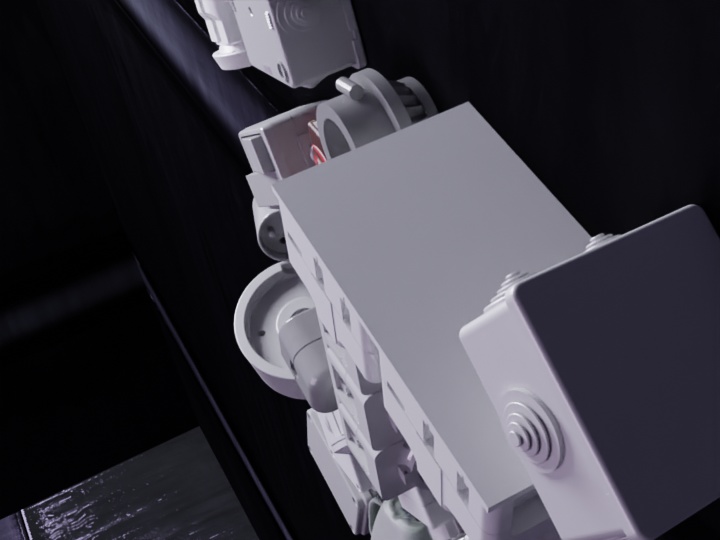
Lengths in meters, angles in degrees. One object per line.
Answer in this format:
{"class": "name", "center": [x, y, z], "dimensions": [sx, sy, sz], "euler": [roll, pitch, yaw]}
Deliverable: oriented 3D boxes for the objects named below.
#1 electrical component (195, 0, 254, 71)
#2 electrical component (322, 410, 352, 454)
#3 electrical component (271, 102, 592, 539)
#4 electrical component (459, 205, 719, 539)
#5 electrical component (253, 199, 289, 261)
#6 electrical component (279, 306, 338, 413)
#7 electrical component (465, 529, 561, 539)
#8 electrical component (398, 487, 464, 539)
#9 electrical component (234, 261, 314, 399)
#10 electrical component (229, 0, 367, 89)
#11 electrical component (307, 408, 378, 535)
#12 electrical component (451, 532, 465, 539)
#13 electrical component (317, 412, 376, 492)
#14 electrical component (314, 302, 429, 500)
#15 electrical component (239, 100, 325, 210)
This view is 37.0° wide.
{"class": "electrical component", "center": [-0.077, -0.169, 0.721], "dimensions": [0.078, 0.058, 0.057], "euler": [32, 141, 65]}
{"class": "electrical component", "center": [0.011, 0.102, 0.801], "dimensions": [0.080, 0.080, 0.051], "euler": [116, 133, -72]}
{"class": "electrical component", "center": [0.051, 0.021, 0.474], "dimensions": [0.186, 0.105, 0.060], "euler": [55, 162, 36]}
{"class": "electrical component", "center": [0.093, 0.037, 0.369], "dimensions": [0.099, 0.100, 0.048], "euler": [63, 153, 8]}
{"class": "electrical component", "center": [-0.062, -0.057, 0.863], "dimensions": [0.077, 0.043, 0.079], "euler": [-111, 24, -67]}
{"class": "electrical component", "center": [0.001, 0.052, 0.718], "dimensions": [0.059, 0.095, 0.053], "euler": [57, 163, 29]}
{"class": "electrical component", "center": [0.088, 0.107, 0.498], "dimensions": [0.061, 0.096, 0.061], "euler": [62, 166, 17]}
{"class": "electrical component", "center": [0.062, 0.173, 0.793], "dimensions": [0.076, 0.047, 0.066], "euler": [68, 165, -8]}
{"class": "electrical component", "center": [-0.041, 0.051, 0.853], "dimensions": [0.108, 0.108, 0.060], "euler": [57, 169, 30]}
{"class": "electrical component", "center": [-0.044, -0.160, 0.635], "dimensions": [0.100, 0.048, 0.099], "euler": [41, 151, 59]}
{"class": "electrical component", "center": [-0.002, 0.180, 1.014], "dimensions": [0.108, 0.056, 0.108], "euler": [59, 164, 24]}
{"class": "electrical component", "center": [0.090, 0.203, 0.730], "dimensions": [0.059, 0.054, 0.095], "euler": [63, 165, 12]}
{"class": "electrical component", "center": [0.000, 0.121, 0.909], "dimensions": [0.078, 0.057, 0.113], "euler": [41, 152, 58]}
{"class": "electrical component", "center": [0.034, 0.057, 0.623], "dimensions": [0.061, 0.089, 0.150], "euler": [52, 160, 43]}
{"class": "electrical component", "center": [-0.044, -0.077, 0.743], "dimensions": [0.061, 0.061, 0.096], "euler": [69, 165, -11]}
